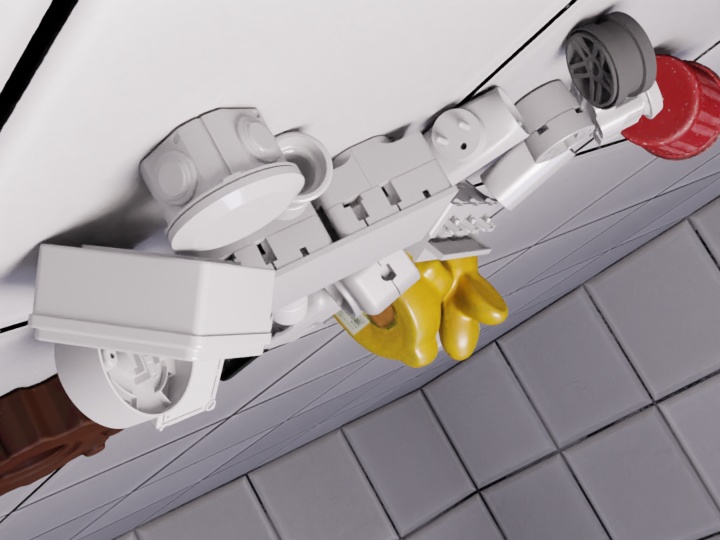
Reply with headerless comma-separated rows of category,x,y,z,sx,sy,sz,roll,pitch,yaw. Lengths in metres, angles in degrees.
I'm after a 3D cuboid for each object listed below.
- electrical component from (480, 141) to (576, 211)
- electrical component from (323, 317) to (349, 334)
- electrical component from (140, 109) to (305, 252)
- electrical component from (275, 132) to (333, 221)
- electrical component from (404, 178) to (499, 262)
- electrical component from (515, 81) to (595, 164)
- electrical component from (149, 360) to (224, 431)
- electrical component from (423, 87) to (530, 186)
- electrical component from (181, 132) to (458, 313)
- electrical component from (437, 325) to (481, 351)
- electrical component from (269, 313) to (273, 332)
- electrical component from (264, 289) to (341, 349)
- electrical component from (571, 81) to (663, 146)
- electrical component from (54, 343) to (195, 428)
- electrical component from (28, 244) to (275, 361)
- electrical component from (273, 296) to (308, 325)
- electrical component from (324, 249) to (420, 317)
electrical component,0.155,-0.098,0.986,0.077,0.043,0.079,-42,180,17
electrical component,-0.004,0.046,1.168,0.047,0.075,0.083,-33,169,19
electrical component,-0.075,-0.048,0.584,0.080,0.051,0.080,-28,170,-6
electrical component,-0.044,-0.055,0.670,0.044,0.044,0.065,-26,174,-16
electrical component,0.073,-0.048,0.949,0.063,0.079,0.121,-57,161,18
electrical component,0.154,-0.120,0.872,0.055,0.047,0.055,-29,170,-5
electrical component,-0.155,0.081,0.882,0.062,0.061,0.096,-19,135,-46
electrical component,0.076,-0.096,0.783,0.077,0.043,0.079,-33,169,19
electrical component,-0.036,-0.026,0.771,0.186,0.060,0.105,-26,169,-18
electrical component,0.090,0.042,1.317,0.056,0.108,0.109,-30,170,18
electrical component,-0.095,0.025,0.838,0.066,0.055,0.048,-22,-147,-17
electrical component,-0.063,0.030,0.985,0.095,0.053,0.059,-35,168,28
electrical component,0.215,-0.144,0.899,0.057,0.058,0.078,-27,169,4
electrical component,-0.161,0.058,0.748,0.064,0.099,0.099,-28,172,28
electrical component,-0.119,0.018,0.637,0.109,0.056,0.109,6,180,16
electrical component,-0.061,0.019,0.911,0.044,0.044,0.065,-26,156,-17
electrical component,0.000,0.000,0.907,0.059,0.053,0.095,-41,-159,-11
